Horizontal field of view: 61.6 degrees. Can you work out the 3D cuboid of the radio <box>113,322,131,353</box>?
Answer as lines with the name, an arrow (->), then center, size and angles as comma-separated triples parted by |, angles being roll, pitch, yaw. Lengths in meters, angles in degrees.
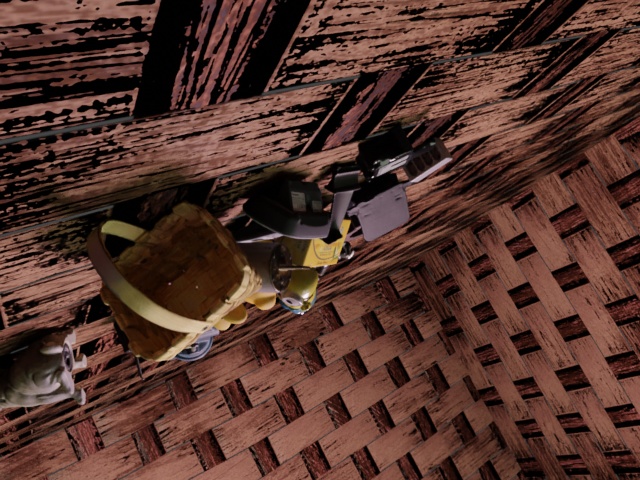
radio -> -0.304, 0.158, 1.144 | 0.131, 0.073, 0.229 | -35, 168, 34

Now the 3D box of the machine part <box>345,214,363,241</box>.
machine part -> 0.115, -0.058, 1.223 | 0.179, 0.056, 0.179 | -26, 170, -5

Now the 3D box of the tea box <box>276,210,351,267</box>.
tea box -> -0.011, -0.006, 1.002 | 0.169, 0.068, 0.098 | -4, 114, -66

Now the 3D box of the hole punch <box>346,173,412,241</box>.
hole punch -> 0.110, -0.079, 1.078 | 0.142, 0.092, 0.115 | -24, 139, -6

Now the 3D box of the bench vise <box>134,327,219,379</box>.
bench vise -> -0.368, 0.262, 1.359 | 0.224, 0.129, 0.240 | -24, 162, -26

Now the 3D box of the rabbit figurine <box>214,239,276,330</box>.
rabbit figurine -> -0.169, 0.075, 0.950 | 0.173, 0.162, 0.122 | 4, 162, -34

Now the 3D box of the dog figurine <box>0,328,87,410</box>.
dog figurine -> -0.525, 0.234, 0.936 | 0.191, 0.121, 0.172 | -8, 131, -12

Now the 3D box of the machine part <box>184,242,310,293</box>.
machine part -> -0.133, 0.041, 0.819 | 0.243, 0.079, 0.079 | 1, -179, 23

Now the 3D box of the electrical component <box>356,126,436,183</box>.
electrical component -> 0.119, -0.142, 0.847 | 0.119, 0.048, 0.075 | -28, 170, -2

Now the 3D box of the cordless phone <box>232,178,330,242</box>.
cordless phone -> -0.090, -0.025, 0.830 | 0.184, 0.088, 0.146 | -16, 175, 24

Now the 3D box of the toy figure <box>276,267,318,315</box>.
toy figure -> -0.044, 0.096, 1.065 | 0.082, 0.089, 0.180 | 16, 165, 8

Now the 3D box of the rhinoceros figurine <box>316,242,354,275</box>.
rhinoceros figurine -> 0.013, 0.033, 1.377 | 0.112, 0.073, 0.190 | -45, 161, 26

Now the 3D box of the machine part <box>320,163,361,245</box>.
machine part -> 0.031, -0.061, 0.893 | 0.084, 0.039, 0.138 | -22, 132, -56
